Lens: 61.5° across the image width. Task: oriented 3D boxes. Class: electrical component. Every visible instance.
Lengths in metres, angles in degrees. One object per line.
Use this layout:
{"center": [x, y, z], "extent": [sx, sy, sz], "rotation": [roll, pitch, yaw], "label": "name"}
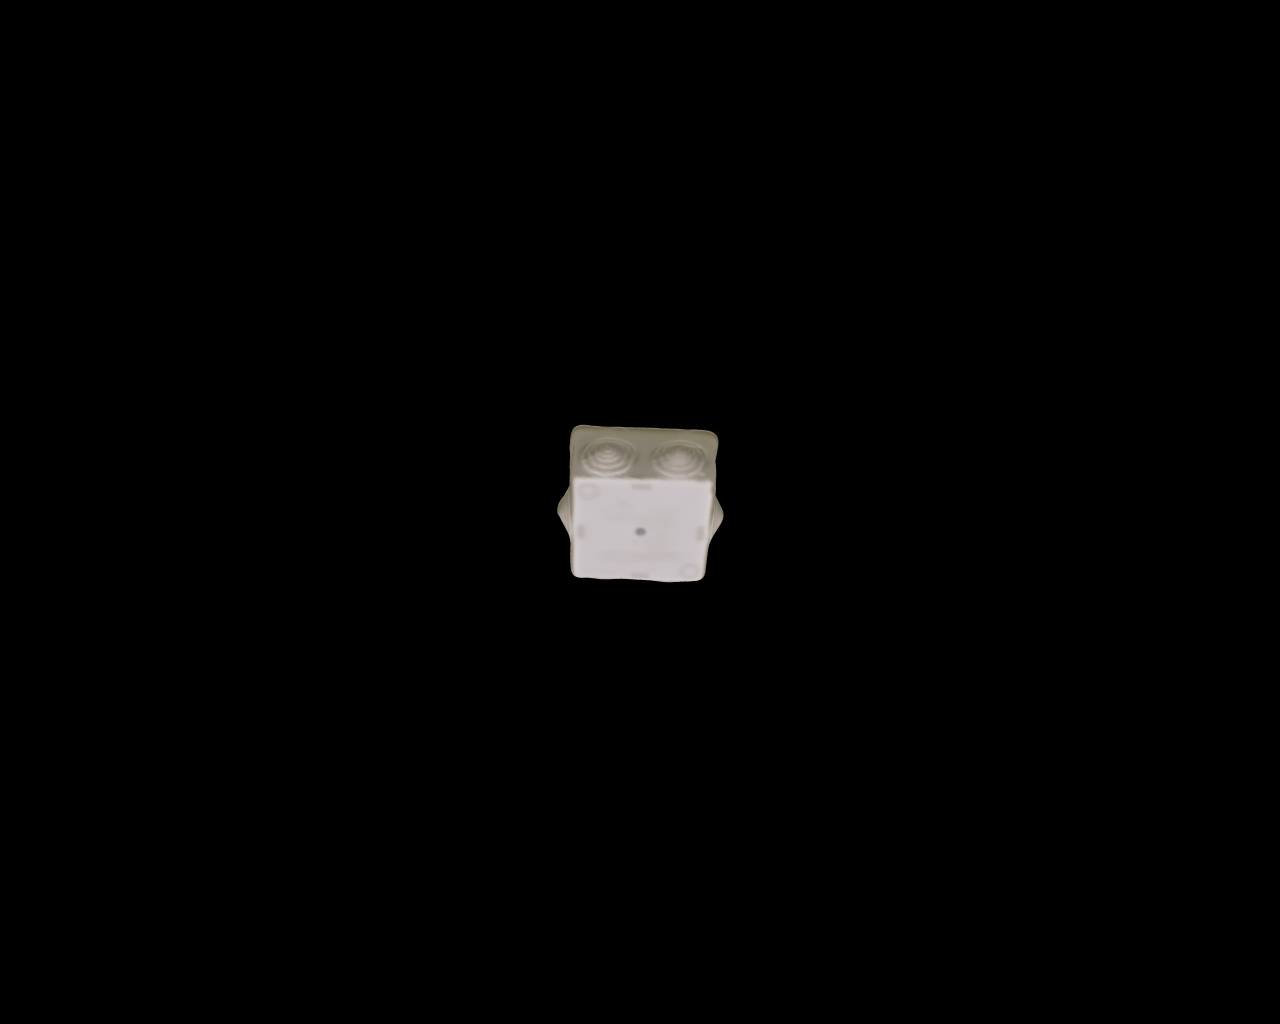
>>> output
{"center": [0.001, -0.003, 0.650], "extent": [0.100, 0.099, 0.048], "rotation": [2, 40, -2], "label": "electrical component"}
